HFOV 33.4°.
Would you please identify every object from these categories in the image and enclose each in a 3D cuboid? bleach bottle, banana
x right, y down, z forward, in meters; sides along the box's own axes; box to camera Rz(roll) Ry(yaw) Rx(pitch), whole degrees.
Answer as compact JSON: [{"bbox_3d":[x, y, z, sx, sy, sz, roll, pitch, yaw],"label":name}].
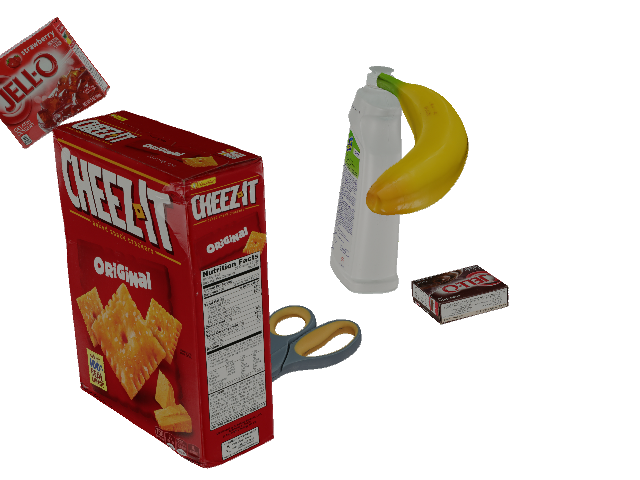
[{"bbox_3d":[0.060,-0.072,1.226,0.068,0.251,0.103,-3,23,-19],"label":"bleach bottle"},{"bbox_3d":[0.069,-0.064,0.746,0.069,0.037,0.197,5,30,2],"label":"banana"}]

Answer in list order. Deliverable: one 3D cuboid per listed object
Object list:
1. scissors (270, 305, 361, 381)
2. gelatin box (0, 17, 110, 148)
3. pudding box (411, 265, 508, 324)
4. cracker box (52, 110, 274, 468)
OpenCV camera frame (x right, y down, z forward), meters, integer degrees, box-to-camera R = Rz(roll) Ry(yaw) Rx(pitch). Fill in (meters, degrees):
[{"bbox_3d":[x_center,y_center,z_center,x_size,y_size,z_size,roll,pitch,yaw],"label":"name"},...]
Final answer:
[{"bbox_3d":[-0.056,0.105,0.926,0.201,0.016,0.096,-20,36,-29],"label":"scissors"},{"bbox_3d":[-0.233,-0.130,0.888,0.089,0.073,0.030,-30,22,12],"label":"gelatin box"},{"bbox_3d":[0.200,0.077,1.532,0.113,0.039,0.090,-15,23,-17],"label":"pudding box"},{"bbox_3d":[-0.113,0.031,0.753,0.071,0.214,0.164,-21,29,-38],"label":"cracker box"}]
